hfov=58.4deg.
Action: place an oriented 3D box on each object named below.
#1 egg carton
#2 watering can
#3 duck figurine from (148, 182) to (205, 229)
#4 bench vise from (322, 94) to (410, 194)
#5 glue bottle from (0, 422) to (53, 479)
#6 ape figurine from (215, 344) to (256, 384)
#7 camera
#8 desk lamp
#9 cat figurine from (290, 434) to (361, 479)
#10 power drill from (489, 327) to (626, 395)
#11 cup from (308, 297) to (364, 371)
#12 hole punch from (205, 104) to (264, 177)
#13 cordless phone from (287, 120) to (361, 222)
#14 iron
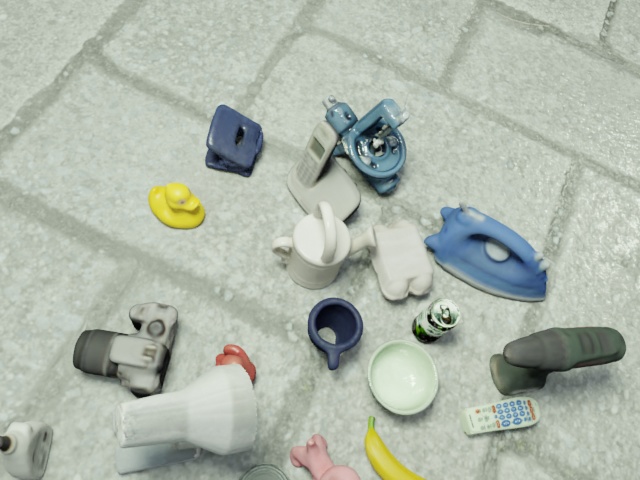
[{"bbox_3d":[0.144,0.036,1.050,0.107,0.069,0.150,-12,68,-16],"label":"egg carton"},{"bbox_3d":[0.009,0.001,0.970,0.173,0.194,0.101,-23,71,-20],"label":"watering can"},{"bbox_3d":[-0.255,-0.072,1.013,0.104,0.086,0.077,25,63,2],"label":"duck figurine"},{"bbox_3d":[0.080,-0.201,1.063,0.207,0.219,0.122,31,64,4],"label":"bench vise"},{"bbox_3d":[-0.405,0.279,0.773,0.037,0.173,0.078,6,64,-7],"label":"glue bottle"},{"bbox_3d":[-0.138,0.203,0.905,0.076,0.092,0.078,29,64,3],"label":"ape figurine"},{"bbox_3d":[-0.301,0.162,0.888,0.137,0.101,0.143,11,64,-6],"label":"camera"},{"bbox_3d":[-0.196,0.257,0.801,0.203,0.213,0.118,-8,67,-14],"label":"desk lamp"},{"bbox_3d":[0.015,0.350,0.852,0.067,0.117,0.127,-30,74,-21],"label":"cat figurine"},{"bbox_3d":[0.367,0.196,0.941,0.230,0.208,0.075,-6,67,-13],"label":"power drill"},{"bbox_3d":[0.018,0.165,0.951,0.092,0.095,0.118,6,64,-8],"label":"cup"},{"bbox_3d":[-0.160,-0.190,1.083,0.101,0.091,0.109,13,64,-5],"label":"hole punch"},{"bbox_3d":[0.016,-0.117,1.031,0.094,0.185,0.147,-36,76,-23],"label":"cordless phone"},{"bbox_3d":[0.332,0.020,1.053,0.258,0.141,0.119,30,64,4],"label":"iron"}]
